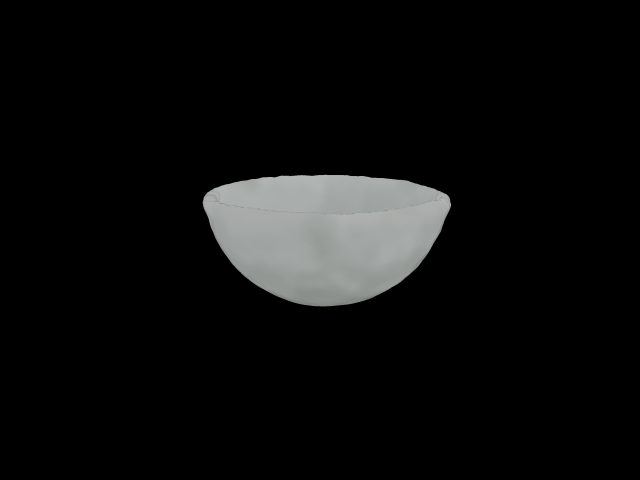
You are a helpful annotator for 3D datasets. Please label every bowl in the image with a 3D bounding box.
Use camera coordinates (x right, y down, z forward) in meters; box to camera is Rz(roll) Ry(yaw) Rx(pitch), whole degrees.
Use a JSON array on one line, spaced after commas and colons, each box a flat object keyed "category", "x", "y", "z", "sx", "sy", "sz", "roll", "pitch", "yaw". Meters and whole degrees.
[{"category": "bowl", "x": 0.004, "y": 0.001, "z": 0.400, "sx": 0.167, "sy": 0.075, "sz": 0.167, "roll": 0, "pitch": 15, "yaw": 0}]
